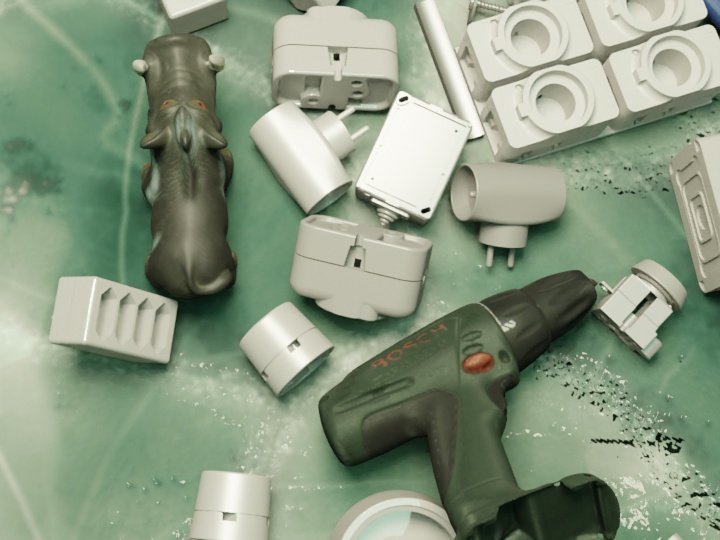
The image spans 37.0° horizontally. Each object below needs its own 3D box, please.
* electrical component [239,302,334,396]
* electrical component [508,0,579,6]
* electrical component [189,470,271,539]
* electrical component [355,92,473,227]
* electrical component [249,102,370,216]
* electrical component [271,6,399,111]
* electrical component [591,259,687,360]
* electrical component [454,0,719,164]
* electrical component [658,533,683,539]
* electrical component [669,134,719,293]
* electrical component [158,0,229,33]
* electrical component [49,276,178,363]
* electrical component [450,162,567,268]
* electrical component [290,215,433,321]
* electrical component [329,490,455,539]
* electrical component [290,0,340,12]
[{"bbox_3d":[-0.055,0.057,0.785,0.055,0.055,0.047,-40,81,-10],"label":"electrical component"},{"bbox_3d":[0.172,-0.257,0.835,0.109,0.108,0.056,-12,78,-7],"label":"electrical component"},{"bbox_3d":[-0.090,0.168,0.761,0.055,0.055,0.047,6,75,-3],"label":"electrical component"},{"bbox_3d":[0.037,-0.076,0.818,0.062,0.061,0.096,25,86,1],"label":"electrical component"},{"bbox_3d":[-0.030,-0.095,0.820,0.079,0.044,0.077,-35,83,-10],"label":"electrical component"},{"bbox_3d":[-0.020,-0.162,0.825,0.095,0.053,0.059,2,70,-7],"label":"electrical component"},{"bbox_3d":[0.214,0.025,0.817,0.066,0.048,0.055,44,87,4],"label":"electrical component"},{"bbox_3d":[0.183,-0.162,0.842,0.186,0.060,0.105,-18,81,-8],"label":"electrical component"},{"bbox_3d":[0.199,0.249,0.762,0.121,0.078,0.063,-37,62,-10],"label":"electrical component"},{"bbox_3d":[0.286,-0.045,0.819,0.057,0.078,0.113,-11,80,-4],"label":"electrical component"},{"bbox_3d":[-0.136,-0.228,0.822,0.047,0.076,0.065,-23,82,-8],"label":"electrical component"},{"bbox_3d":[-0.189,0.037,0.773,0.076,0.083,0.047,-1,76,34],"label":"electrical component"},{"bbox_3d":[0.111,-0.040,0.819,0.077,0.043,0.079,0,103,-22],"label":"electrical component"},{"bbox_3d":[0.000,0.000,0.789,0.095,0.054,0.059,13,103,9],"label":"electrical component"},{"bbox_3d":[0.030,0.210,0.758,0.108,0.060,0.108,1,79,-4],"label":"electrical component"},{"bbox_3d":[-0.057,-0.248,0.838,0.076,0.083,0.047,23,74,39],"label":"electrical component"}]
